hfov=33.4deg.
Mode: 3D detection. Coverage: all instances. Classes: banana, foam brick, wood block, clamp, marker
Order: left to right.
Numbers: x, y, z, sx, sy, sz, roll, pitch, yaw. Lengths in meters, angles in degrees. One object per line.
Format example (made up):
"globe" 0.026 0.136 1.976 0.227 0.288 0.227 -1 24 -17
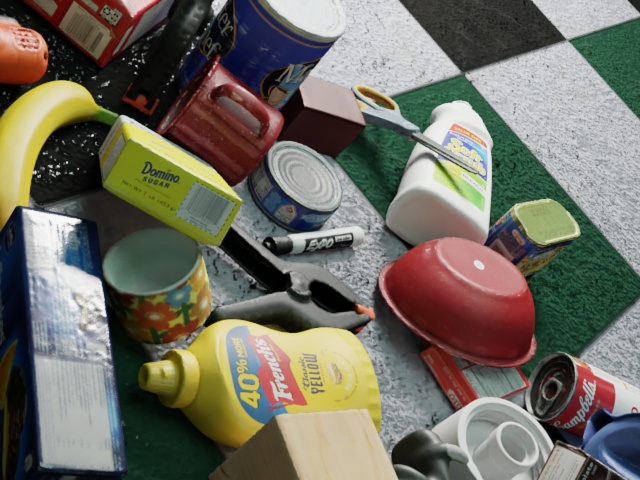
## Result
"banana" -0.218 -0.075 0.826 0.069 0.037 0.197 36 37 -8
"clamp" -0.110 -0.209 0.948 0.036 0.165 0.210 30 74 -11
"clamp" -0.032 0.036 0.887 0.171 0.039 0.120 17 49 -38
"marker" -0.006 0.001 0.960 0.120 0.020 0.020 -7 59 -46
"foam brick" -0.004 -0.125 1.060 0.078 0.051 0.053 13 45 -34
"wood block" 0.016 0.225 0.700 0.090 0.091 0.206 4 51 -42

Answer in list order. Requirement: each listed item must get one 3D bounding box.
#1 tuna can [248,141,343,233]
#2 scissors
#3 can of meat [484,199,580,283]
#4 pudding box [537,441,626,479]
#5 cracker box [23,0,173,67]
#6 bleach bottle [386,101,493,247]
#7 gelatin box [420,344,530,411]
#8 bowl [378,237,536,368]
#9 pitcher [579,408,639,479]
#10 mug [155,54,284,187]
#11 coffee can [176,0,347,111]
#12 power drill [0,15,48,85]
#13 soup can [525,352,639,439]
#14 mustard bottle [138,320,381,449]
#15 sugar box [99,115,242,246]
"tuna can" -0.021 -0.049 0.984 0.086 0.034 0.086 24 41 -23
"scissors" 0.071 -0.115 1.092 0.096 0.016 0.202 -1 31 -29
"can of meat" 0.208 0.005 1.101 0.101 0.084 0.057 -11 62 -47
"pudding box" 0.195 0.226 0.839 0.039 0.113 0.090 18 -13 48
"cracker box" -0.205 -0.275 1.006 0.164 0.072 0.213 40 36 -6
"bleach bottle" 0.135 -0.082 1.139 0.102 0.068 0.250 33 35 -13
"gelatin box" 0.141 0.119 0.973 0.089 0.030 0.073 -11 63 -49
"bowl" 0.137 0.045 0.981 0.162 0.055 0.162 19 27 -10
"pitcher" 0.342 0.237 0.948 0.242 0.145 0.149 15 80 -45
"mug" -0.080 -0.103 0.920 0.081 0.117 0.093 37 64 -16
"coffee can" -0.056 -0.176 0.988 0.102 0.141 0.103 25 40 -23
"power drill" -0.323 -0.202 0.839 0.184 0.057 0.188 -1 57 -48
"soup can" 0.254 0.155 1.009 0.102 0.069 0.068 25 40 -23
"mustard bottle" -0.046 0.106 0.788 0.191 0.058 0.096 9 55 -36
"sugar box" -0.118 -0.050 0.813 0.093 0.048 0.176 30 6 -18
